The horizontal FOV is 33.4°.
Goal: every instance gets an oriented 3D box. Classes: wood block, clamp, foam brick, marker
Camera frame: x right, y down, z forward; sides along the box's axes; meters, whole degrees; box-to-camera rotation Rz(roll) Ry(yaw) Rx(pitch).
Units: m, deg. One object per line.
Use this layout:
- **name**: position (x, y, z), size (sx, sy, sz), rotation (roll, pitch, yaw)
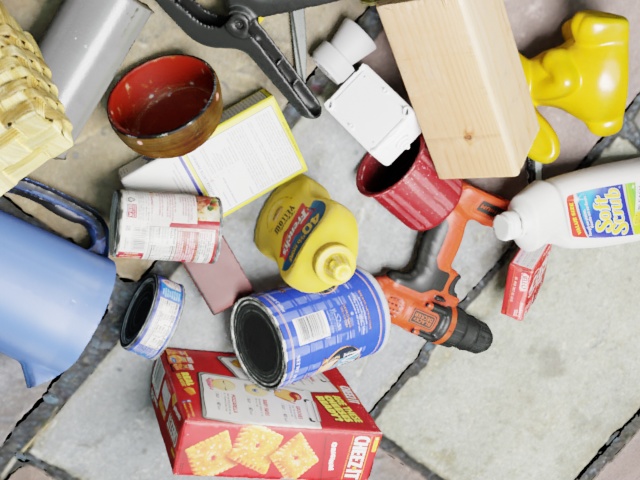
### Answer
- **wood block**: position (0.140, -0.169, 1.054), size (0.090, 0.091, 0.206), rotation (-59, 137, -40)
- **clamp**: position (-0.070, -0.207, 1.031), size (0.210, 0.036, 0.165), rotation (18, 133, 6)
- **foam brick**: position (-0.114, 0.029, 1.131), size (0.051, 0.053, 0.078), rotation (-31, 117, -7)
- **marker**: position (0.249, -0.065, 1.240), size (0.020, 0.020, 0.121), rotation (-11, 112, -15)

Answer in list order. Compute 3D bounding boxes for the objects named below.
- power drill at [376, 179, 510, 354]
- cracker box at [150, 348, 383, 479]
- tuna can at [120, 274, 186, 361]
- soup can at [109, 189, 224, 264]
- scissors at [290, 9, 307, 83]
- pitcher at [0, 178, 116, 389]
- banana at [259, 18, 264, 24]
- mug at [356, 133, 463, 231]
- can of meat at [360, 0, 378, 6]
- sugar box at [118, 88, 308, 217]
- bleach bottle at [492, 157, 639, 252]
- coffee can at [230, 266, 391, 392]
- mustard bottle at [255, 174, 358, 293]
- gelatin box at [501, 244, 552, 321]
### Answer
- **power drill**: position (0.160, 0.032, 1.223), size (0.184, 0.057, 0.188), rotation (23, 99, -30)
- **cracker box**: position (-0.064, 0.188, 1.143), size (0.213, 0.164, 0.072), rotation (8, 108, -21)
- **tuna can**: position (-0.175, 0.079, 1.109), size (0.033, 0.086, 0.086), rotation (25, 99, -24)
- **soup can**: position (-0.151, -0.013, 1.046), size (0.102, 0.068, 0.068), rotation (4, 107, -18)
- **scissors**: position (-0.042, -0.261, 1.070), size (0.096, 0.016, 0.202), rotation (5, 107, -19)
- **pitcher**: position (-0.324, 0.017, 1.022), size (0.242, 0.149, 0.145), rotation (31, 112, -23)
- **banana**: position (-0.100, -0.281, 1.028), size (0.069, 0.037, 0.197), rotation (-29, 115, 4)
- **mug**: position (0.105, -0.073, 1.154), size (0.081, 0.093, 0.117), rotation (39, 72, -31)
- **can of meat**: position (0.069, -0.299, 1.073), size (0.102, 0.057, 0.084), rotation (-33, 114, -5)
- **sugar box**: position (-0.110, -0.073, 1.100), size (0.176, 0.048, 0.093), rotation (-28, 115, -4)
- **bleach bottle**: position (0.299, -0.029, 1.210), size (0.250, 0.068, 0.102), rotation (-13, 112, -30)
- **coffee can**: position (-0.010, 0.092, 1.139), size (0.140, 0.103, 0.103), rotation (-16, 115, -34)
- **mustard bottle**: position (-0.007, 0.001, 1.079), size (0.058, 0.192, 0.096), rotation (31, 96, -26)
- **gelatin box**: position (0.240, 0.039, 1.231), size (0.030, 0.089, 0.073), rotation (19, 128, 19)
